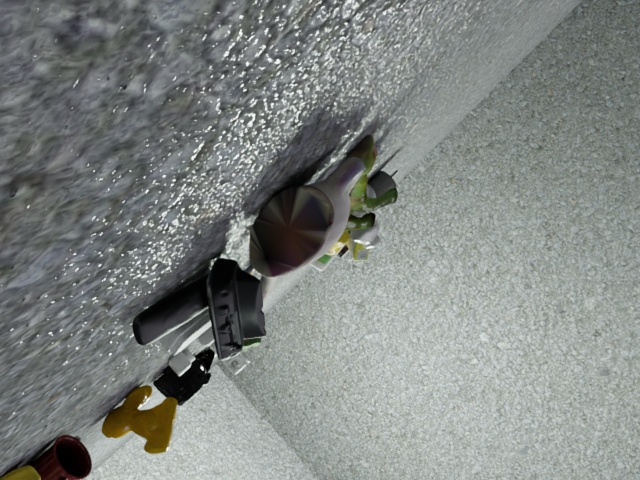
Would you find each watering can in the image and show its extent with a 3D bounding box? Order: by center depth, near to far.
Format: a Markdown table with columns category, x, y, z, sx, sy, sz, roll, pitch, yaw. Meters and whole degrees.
| category | x | y | z | sx | sy | sz | roll | pitch | yaw |
| --- | --- | --- | --- | --- | --- | --- | --- | --- | --- |
| watering can | -0.046 | 0.009 | 0.827 | 0.344 | 0.104 | 0.226 | -52 | 173 | 15 |

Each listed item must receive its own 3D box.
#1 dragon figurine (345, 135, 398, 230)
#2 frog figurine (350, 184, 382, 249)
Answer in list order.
| category | x | y | z | sx | sy | sz | roll | pitch | yaw |
| --- | --- | --- | --- | --- | --- | --- | --- | --- | --- |
| dragon figurine | 0.003 | -0.053 | 1.048 | 0.244 | 0.124 | 0.403 | -10 | 148 | -51 |
| frog figurine | 0.102 | -0.062 | 1.234 | 0.124 | 0.160 | 0.135 | -43 | 175 | -24 |
